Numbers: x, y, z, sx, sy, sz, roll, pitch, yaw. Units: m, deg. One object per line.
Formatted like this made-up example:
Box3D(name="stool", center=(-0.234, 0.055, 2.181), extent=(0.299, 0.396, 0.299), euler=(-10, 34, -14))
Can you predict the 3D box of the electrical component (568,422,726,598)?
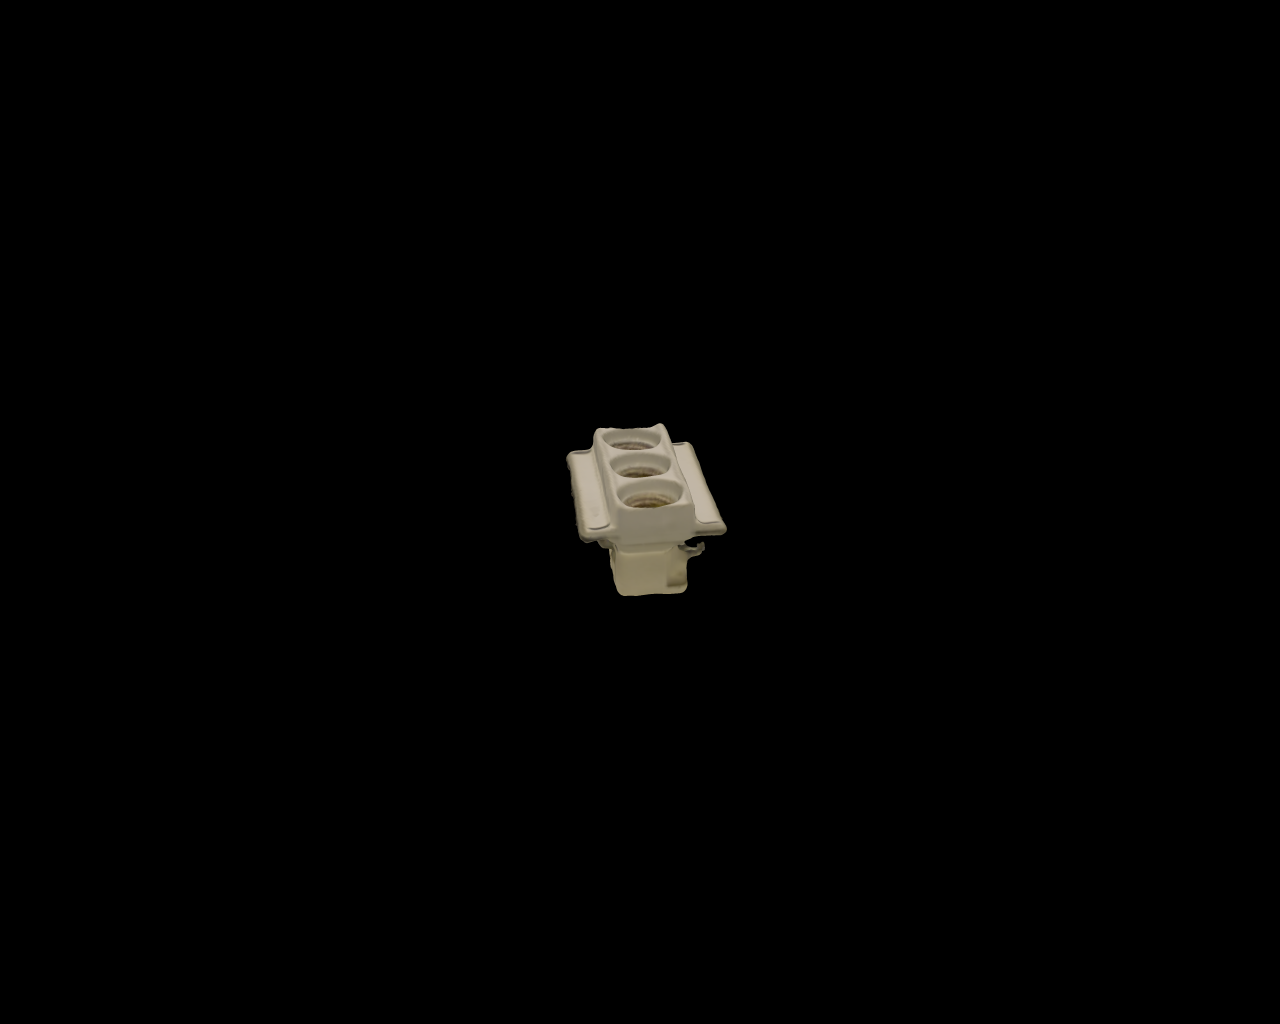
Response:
Box3D(name="electrical component", center=(0.001, -0.003, 0.650), extent=(0.079, 0.063, 0.121), euler=(-3, 26, -7))
